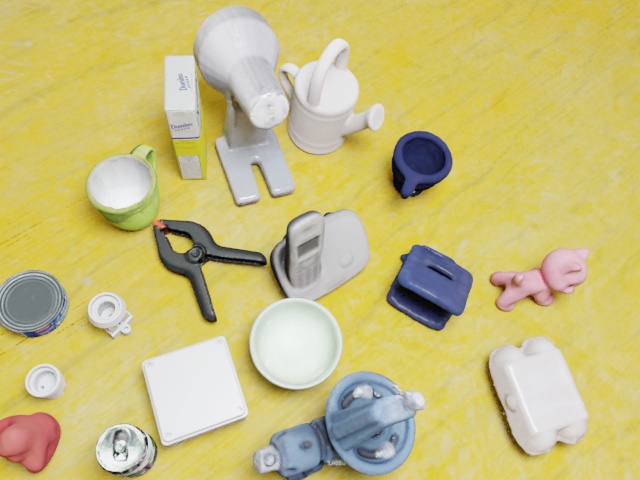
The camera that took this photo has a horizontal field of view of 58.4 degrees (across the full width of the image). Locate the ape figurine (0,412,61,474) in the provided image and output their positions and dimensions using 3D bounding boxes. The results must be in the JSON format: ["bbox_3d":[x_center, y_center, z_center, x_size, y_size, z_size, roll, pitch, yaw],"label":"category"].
[{"bbox_3d":[-0.347,0.235,0.667,0.076,0.092,0.077,-30,74,-19],"label":"ape figurine"}]

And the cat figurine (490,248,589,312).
[{"bbox_3d":[0.332,0.052,0.841,0.128,0.117,0.067,-8,68,-12],"label":"cat figurine"}]

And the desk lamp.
[{"bbox_3d":[-0.099,-0.192,0.828,0.118,0.213,0.203,-17,70,-15],"label":"desk lamp"}]

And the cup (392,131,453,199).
[{"bbox_3d":[0.145,-0.098,0.890,0.091,0.095,0.118,25,65,3],"label":"cup"}]

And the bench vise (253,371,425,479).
[{"bbox_3d":[0.035,0.230,0.659,0.208,0.219,0.121,-33,75,-20],"label":"bench vise"}]

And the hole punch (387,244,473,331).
[{"bbox_3d":[0.161,0.059,0.826,0.108,0.091,0.101,29,65,5],"label":"hole punch"}]

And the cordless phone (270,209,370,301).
[{"bbox_3d":[0.007,0.003,0.774,0.148,0.185,0.094,-32,74,-20],"label":"cordless phone"}]

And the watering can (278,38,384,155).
[{"bbox_3d":[0.016,-0.221,0.869,0.173,0.194,0.101,13,65,-3],"label":"watering can"}]

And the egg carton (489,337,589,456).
[{"bbox_3d":[0.298,0.213,0.791,0.107,0.069,0.150,-13,69,-14],"label":"egg carton"}]
